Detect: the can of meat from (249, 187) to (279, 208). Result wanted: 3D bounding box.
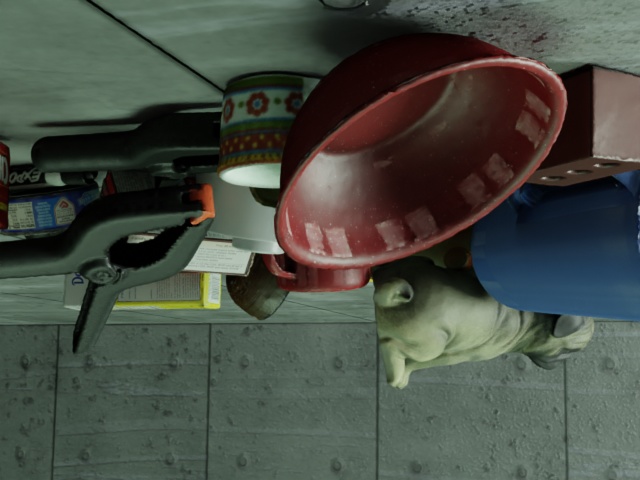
[{"bbox_3d":[0.018,-0.042,0.715,0.102,0.057,0.083,14,-174,41],"label":"can of meat"}]

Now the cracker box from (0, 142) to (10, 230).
[{"bbox_3d":[-0.335,-0.049,0.703,0.213,0.072,0.164,-1,174,3],"label":"cracker box"}]

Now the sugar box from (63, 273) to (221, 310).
[{"bbox_3d":[-0.198,0.031,1.191,0.176,0.093,0.048,-1,171,20],"label":"sugar box"}]

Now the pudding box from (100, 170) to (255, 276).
[{"bbox_3d":[-0.116,-0.015,0.868,0.113,0.090,0.039,4,127,-25],"label":"pudding box"}]

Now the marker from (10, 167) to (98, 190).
[{"bbox_3d":[-0.233,-0.050,0.866,0.121,0.020,0.020,-3,172,23],"label":"marker"}]

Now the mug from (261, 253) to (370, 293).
[{"bbox_3d":[-0.006,0.001,0.907,0.093,0.081,0.117,2,-173,40],"label":"mug"}]

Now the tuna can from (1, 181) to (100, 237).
[{"bbox_3d":[-0.226,-0.027,0.893,0.086,0.034,0.086,-6,-170,1],"label":"tuna can"}]

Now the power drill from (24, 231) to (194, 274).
[{"bbox_3d":[-0.179,-0.004,1.062,0.184,0.057,0.187,0,172,10],"label":"power drill"}]

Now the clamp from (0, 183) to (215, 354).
[{"bbox_3d":[-0.169,0.011,0.775,0.210,0.036,0.164,-31,141,28],"label":"clamp"}]

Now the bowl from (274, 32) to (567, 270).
[{"bbox_3d":[0.041,-0.053,0.544,0.162,0.055,0.162,-21,152,-12],"label":"bowl"}]

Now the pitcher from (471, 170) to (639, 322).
[{"bbox_3d":[0.213,-0.006,0.819,0.144,0.149,0.243,-14,-178,-24],"label":"pitcher"}]

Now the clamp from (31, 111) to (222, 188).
[{"bbox_3d":[-0.112,-0.061,0.716,0.120,0.039,0.172,0,171,-39],"label":"clamp"}]

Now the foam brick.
[{"bbox_3d":[0.149,-0.063,0.616,0.052,0.051,0.078,5,171,-29],"label":"foam brick"}]
